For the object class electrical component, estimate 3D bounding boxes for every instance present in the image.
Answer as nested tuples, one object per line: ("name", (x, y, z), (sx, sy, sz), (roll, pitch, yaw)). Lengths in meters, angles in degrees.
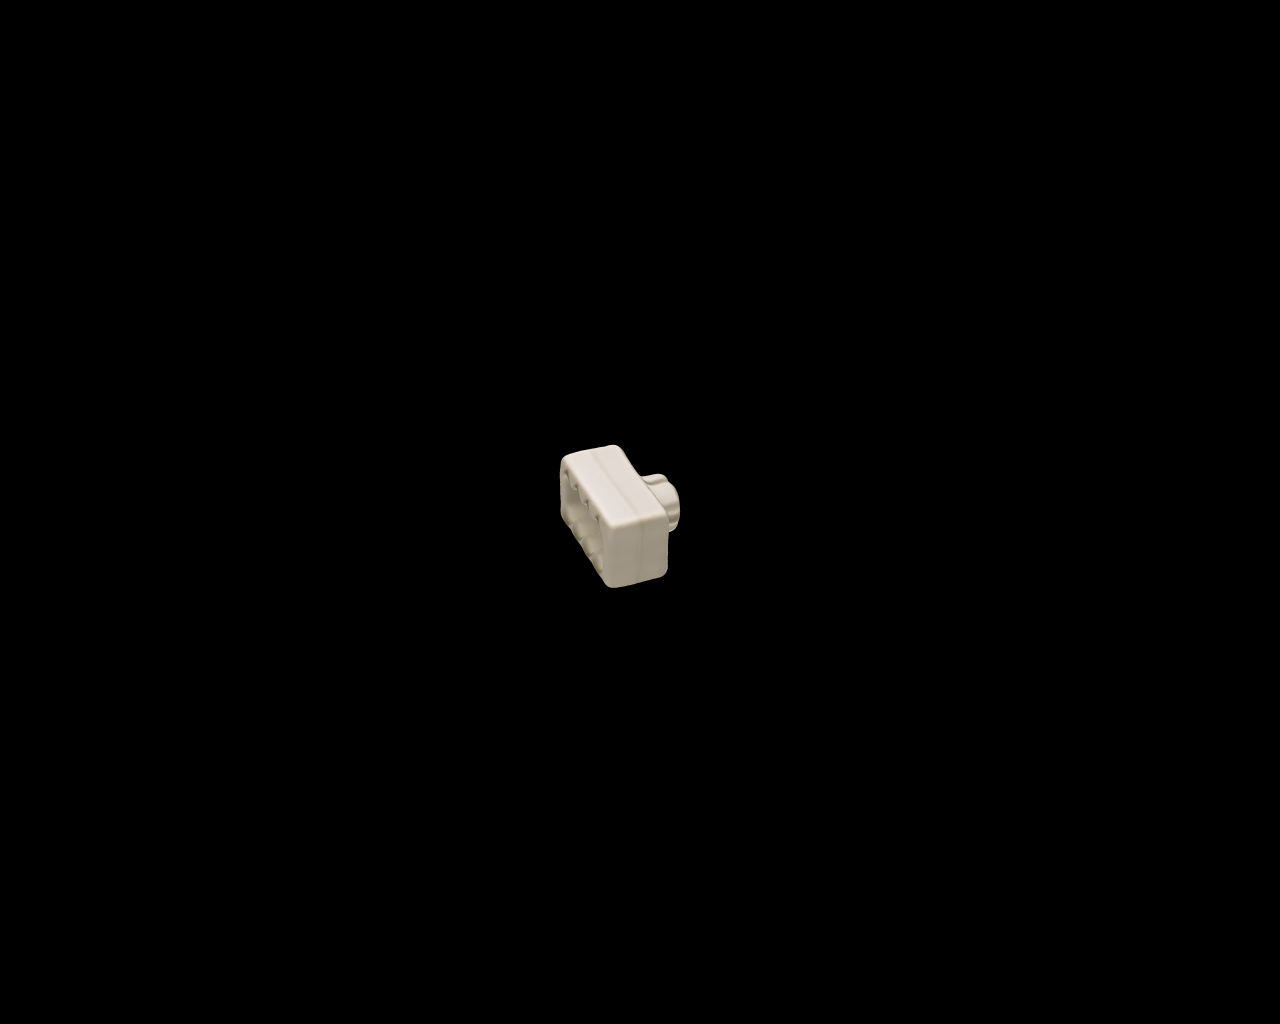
("electrical component", (0.001, -0.003, 0.650), (0.076, 0.047, 0.083), (-13, 38, -18))
